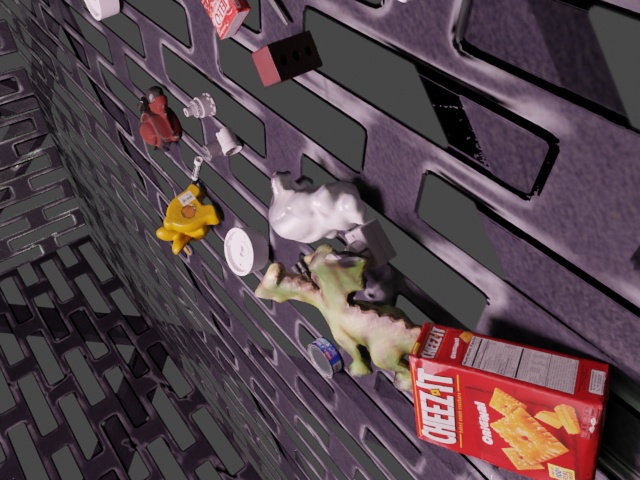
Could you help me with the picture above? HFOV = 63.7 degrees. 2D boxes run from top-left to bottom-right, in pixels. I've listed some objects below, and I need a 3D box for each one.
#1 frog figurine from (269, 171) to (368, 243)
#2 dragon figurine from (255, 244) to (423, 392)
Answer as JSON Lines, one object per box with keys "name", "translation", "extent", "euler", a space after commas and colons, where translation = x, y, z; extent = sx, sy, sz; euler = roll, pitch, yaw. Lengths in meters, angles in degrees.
{"name": "frog figurine", "translation": [0.002, -0.040, 0.801], "extent": [0.161, 0.123, 0.135], "euler": [27, 171, 33]}
{"name": "dragon figurine", "translation": [0.069, 0.100, 0.741], "extent": [0.410, 0.124, 0.238], "euler": [2, 141, 40]}
